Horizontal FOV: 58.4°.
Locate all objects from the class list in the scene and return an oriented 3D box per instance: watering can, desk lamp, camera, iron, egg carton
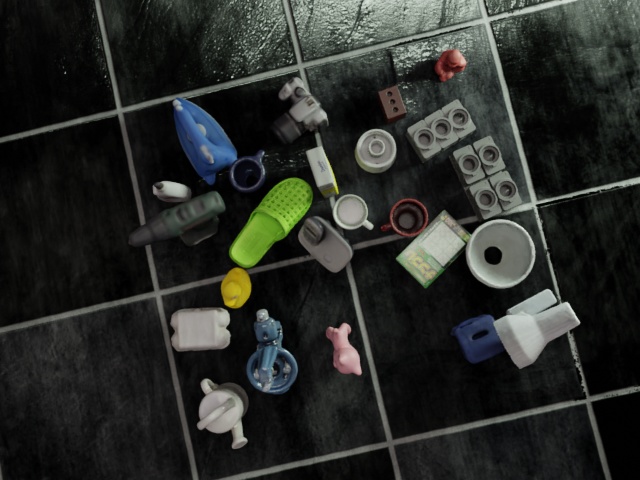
[{"bbox_3d":[-0.230,0.411,1.364,0.173,0.194,0.101,34,88,5],"label":"watering can"},{"bbox_3d":[0.498,0.200,1.332,0.203,0.213,0.118,-30,85,1],"label":"desk lamp"},{"bbox_3d":[-0.068,-0.320,1.457,0.137,0.101,0.143,-38,85,0],"label":"camera"},{"bbox_3d":[-0.315,-0.274,1.446,0.118,0.141,0.258,-34,85,0],"label":"iron"},{"bbox_3d":[-0.301,0.224,1.444,0.150,0.069,0.107,-5,85,3],"label":"egg carton"}]

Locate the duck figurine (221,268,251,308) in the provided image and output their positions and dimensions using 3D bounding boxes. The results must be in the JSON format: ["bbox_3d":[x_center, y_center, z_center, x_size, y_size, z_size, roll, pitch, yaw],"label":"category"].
[{"bbox_3d":[-0.216,0.121,1.439,0.077,0.086,0.105,12,86,4],"label":"duck figurine"}]

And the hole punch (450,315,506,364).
[{"bbox_3d":[0.386,0.240,1.397,0.108,0.091,0.101,-24,85,1],"label":"hole punch"}]

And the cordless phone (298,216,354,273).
[{"bbox_3d":[0.013,0.005,1.386,0.147,0.185,0.094,41,89,5],"label":"cordless phone"}]

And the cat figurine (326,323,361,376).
[{"bbox_3d":[0.057,0.272,1.398,0.067,0.118,0.128,-20,85,2],"label":"cat figurine"}]

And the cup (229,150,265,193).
[{"bbox_3d":[-0.171,-0.171,1.454,0.091,0.095,0.118,31,88,5],"label":"cup"}]

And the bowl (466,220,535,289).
[{"bbox_3d":[0.438,0.035,1.417,0.167,0.075,0.167,0,86,3],"label":"bowl"}]

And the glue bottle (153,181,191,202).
[{"bbox_3d":[-0.379,-0.124,1.422,0.078,0.173,0.037,-5,85,3],"label":"glue bottle"}]

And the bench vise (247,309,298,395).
[{"bbox_3d":[-0.134,0.278,1.356,0.121,0.220,0.207,-29,85,1],"label":"bench vise"}]

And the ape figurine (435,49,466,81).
[{"bbox_3d":[0.333,-0.453,1.451,0.077,0.092,0.076,5,86,4],"label":"ape figurine"}]

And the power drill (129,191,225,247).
[{"bbox_3d":[-0.329,-0.038,1.395,0.229,0.208,0.075,-29,84,1],"label":"power drill"}]
